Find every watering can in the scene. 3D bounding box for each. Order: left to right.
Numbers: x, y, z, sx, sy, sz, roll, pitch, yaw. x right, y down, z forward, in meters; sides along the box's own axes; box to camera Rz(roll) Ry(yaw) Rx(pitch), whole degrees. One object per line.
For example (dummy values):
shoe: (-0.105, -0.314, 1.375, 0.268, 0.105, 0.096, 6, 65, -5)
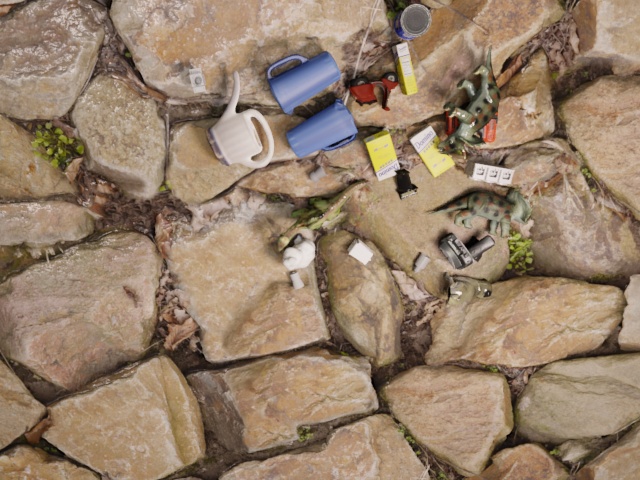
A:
watering can: (-0.305, -0.406, 1.843, 0.224, 0.105, 0.344, -24, 106, 5)

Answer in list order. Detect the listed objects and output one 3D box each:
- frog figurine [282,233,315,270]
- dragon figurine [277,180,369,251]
frog figurine: (-0.079, 0.061, 1.949, 0.137, 0.161, 0.121, -38, 106, 8)
dragon figurine: (0.006, -0.094, 1.874, 0.408, 0.245, 0.121, -35, 100, 9)
